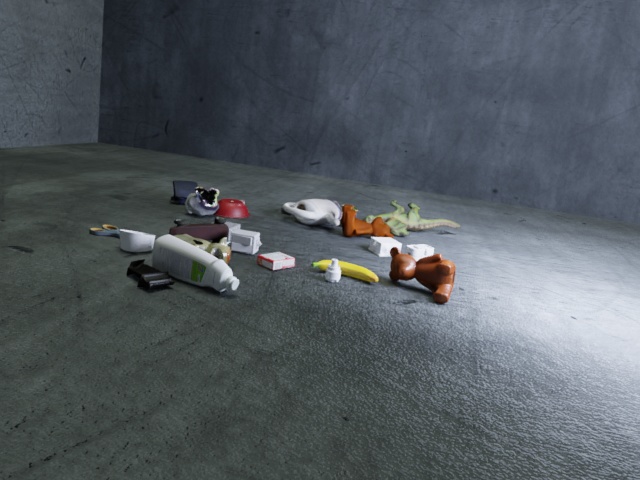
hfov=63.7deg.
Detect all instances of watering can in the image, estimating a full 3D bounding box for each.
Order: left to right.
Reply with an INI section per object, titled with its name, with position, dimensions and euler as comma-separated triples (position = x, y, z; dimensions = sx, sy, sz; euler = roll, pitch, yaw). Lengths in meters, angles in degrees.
[watering can]
position = 0.006, -0.106, 2.107
dimensions = 0.350, 0.103, 0.225
euler = 19, 17, 42

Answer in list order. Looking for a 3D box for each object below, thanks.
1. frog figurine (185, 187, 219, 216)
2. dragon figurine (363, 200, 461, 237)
[frog figurine]
position = -0.483, -0.140, 2.057
dimensions = 0.157, 0.123, 0.139
euler = -30, -1, 41
[dragon figurine]
position = 0.375, -0.062, 2.210
dimensions = 0.411, 0.120, 0.247
euler = 12, 31, 25
